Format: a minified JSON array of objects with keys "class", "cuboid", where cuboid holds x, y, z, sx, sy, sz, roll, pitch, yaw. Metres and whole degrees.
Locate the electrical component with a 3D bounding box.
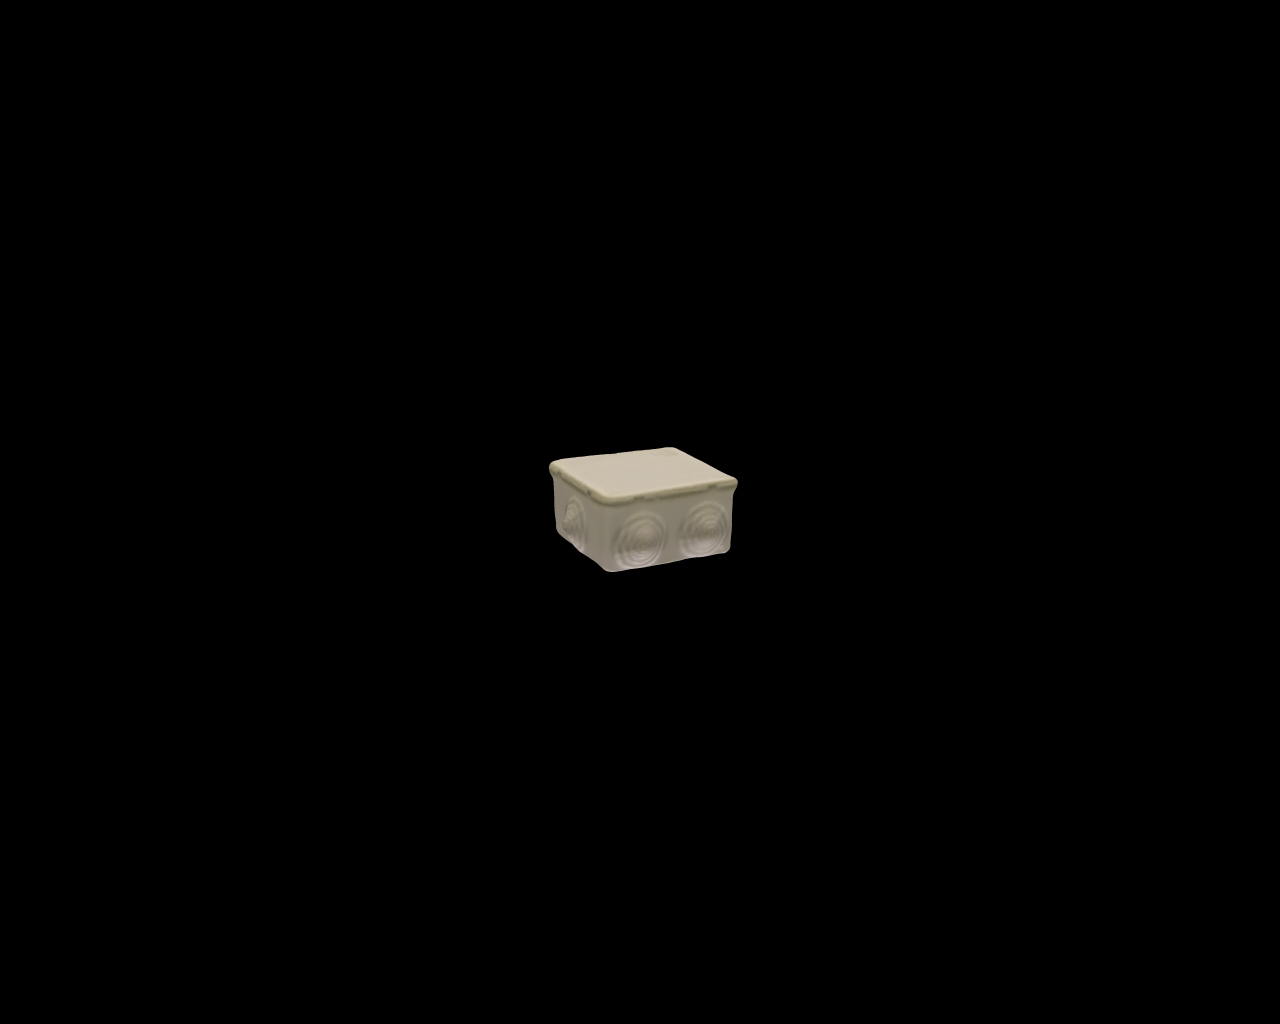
[{"class":"electrical component","cuboid":[0.001,-0.003,0.650,0.100,0.048,0.100,-8,20,-24]}]
